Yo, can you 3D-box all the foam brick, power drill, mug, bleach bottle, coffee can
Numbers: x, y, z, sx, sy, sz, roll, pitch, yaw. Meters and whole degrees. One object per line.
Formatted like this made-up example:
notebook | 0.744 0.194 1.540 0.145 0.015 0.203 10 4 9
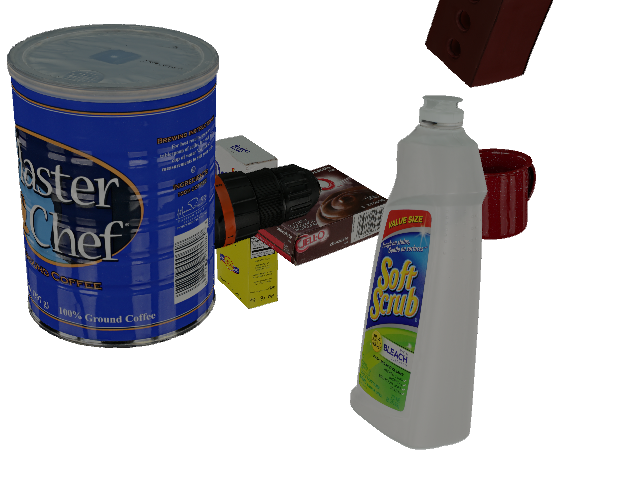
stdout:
foam brick | 0.112 -0.149 0.699 0.051 0.078 0.053 -20 54 -31
power drill | -0.113 -0.066 0.787 0.184 0.188 0.057 -14 -39 -21
mug | 0.203 -0.056 1.220 0.117 0.081 0.093 -22 27 -35
bleach bottle | 0.075 0.019 0.782 0.068 0.251 0.103 -6 18 -28
coffee can | -0.105 -0.030 0.555 0.103 0.140 0.103 3 27 -2

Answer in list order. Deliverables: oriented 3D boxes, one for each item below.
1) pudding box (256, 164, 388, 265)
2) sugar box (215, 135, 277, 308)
pudding box | -0.007 -0.026 0.982 0.113 0.039 0.090 -18 38 -36
sugar box | -0.085 -0.021 1.212 0.048 0.176 0.093 -15 27 -25
